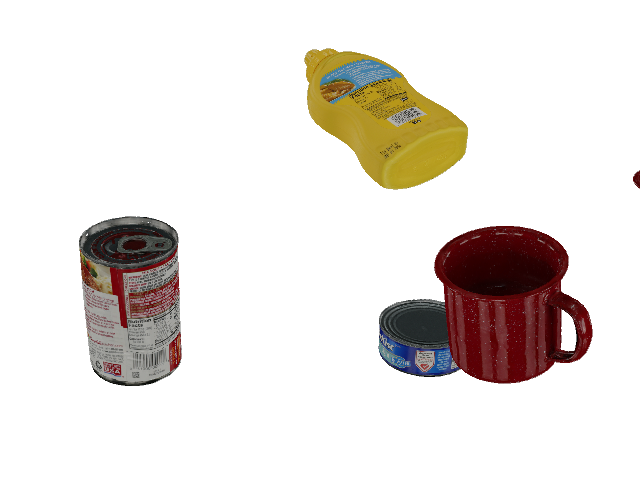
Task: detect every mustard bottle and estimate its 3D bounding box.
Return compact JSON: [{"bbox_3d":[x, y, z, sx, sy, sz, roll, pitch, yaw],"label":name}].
[{"bbox_3d":[0.043,-0.125,0.990,0.096,0.058,0.192,-25,49,-22],"label":"mustard bottle"}]

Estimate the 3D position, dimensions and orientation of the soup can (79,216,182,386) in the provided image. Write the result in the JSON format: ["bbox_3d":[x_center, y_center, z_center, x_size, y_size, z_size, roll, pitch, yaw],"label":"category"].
[{"bbox_3d":[-0.132,0.043,0.756,0.068,0.102,0.068,1,29,-1],"label":"soup can"}]

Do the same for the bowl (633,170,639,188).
[{"bbox_3d":[0.378,-0.029,1.013,0.162,0.055,0.162,0,19,0],"label":"bowl"}]

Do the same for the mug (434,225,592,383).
[{"bbox_3d":[0.140,0.051,0.759,0.117,0.081,0.093,19,41,37],"label":"mug"}]

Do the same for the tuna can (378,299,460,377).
[{"bbox_3d":[0.095,0.088,0.970,0.086,0.034,0.086,1,26,-1],"label":"tuna can"}]
